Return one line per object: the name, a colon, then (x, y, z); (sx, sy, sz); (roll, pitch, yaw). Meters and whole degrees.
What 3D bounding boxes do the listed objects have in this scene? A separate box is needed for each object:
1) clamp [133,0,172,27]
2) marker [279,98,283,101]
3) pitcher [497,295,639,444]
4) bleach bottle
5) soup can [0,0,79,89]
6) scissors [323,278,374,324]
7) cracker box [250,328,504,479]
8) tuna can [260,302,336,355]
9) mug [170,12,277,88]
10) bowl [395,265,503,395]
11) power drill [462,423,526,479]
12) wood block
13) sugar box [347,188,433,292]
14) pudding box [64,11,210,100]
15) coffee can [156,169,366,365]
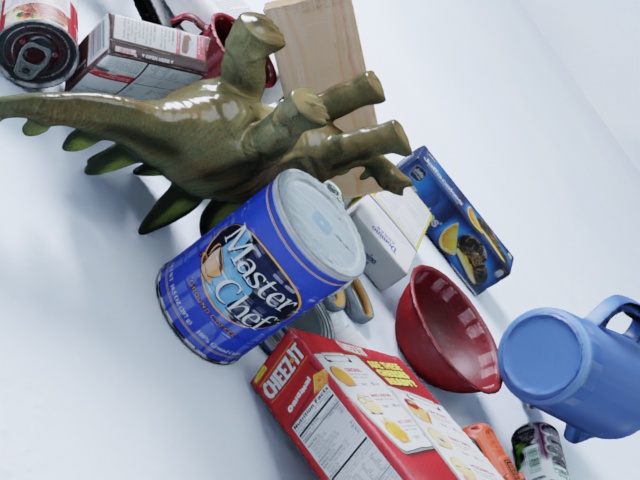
clamp: (-0.211, -0.294, 1.046); (0.164, 0.036, 0.210); (23, 47, -24)
marker: (-0.078, -0.211, 1.256); (0.121, 0.020, 0.020); (47, 26, -13)
pitcher: (0.303, 0.143, 1.230); (0.242, 0.145, 0.149); (26, 52, -55)
bleach bottle: (-0.125, -0.264, 1.192); (0.251, 0.068, 0.102); (54, 28, 5)
soup can: (-0.236, -0.184, 0.891); (0.068, 0.069, 0.102); (33, 32, -38)
scissors: (-0.007, 0.001, 1.113); (0.202, 0.016, 0.096); (59, 25, 12)
cracker box: (0.061, 0.177, 0.876); (0.164, 0.072, 0.214); (22, 20, -49)
tuna can: (-0.027, 0.074, 0.966); (0.086, 0.034, 0.086); (40, 28, -27)
mug: (-0.112, -0.177, 1.078); (0.117, 0.082, 0.093); (43, 27, -23)
bowl: (0.132, 0.109, 1.171); (0.162, 0.055, 0.162); (40, 28, -27)
power drill: (0.153, 0.262, 1.015); (0.187, 0.057, 0.184); (16, 40, -57)
wood block: (0.008, -0.152, 1.111); (0.091, 0.090, 0.206); (-97, 174, -72)
sugar box: (0.076, -0.018, 1.250); (0.093, 0.048, 0.176); (50, 29, -7)
pudding box: (-0.156, -0.147, 0.902); (0.089, 0.114, 0.039); (8, 76, -29)
coffee can: (-0.048, 0.023, 0.866); (0.102, 0.140, 0.103); (40, 28, -27)
